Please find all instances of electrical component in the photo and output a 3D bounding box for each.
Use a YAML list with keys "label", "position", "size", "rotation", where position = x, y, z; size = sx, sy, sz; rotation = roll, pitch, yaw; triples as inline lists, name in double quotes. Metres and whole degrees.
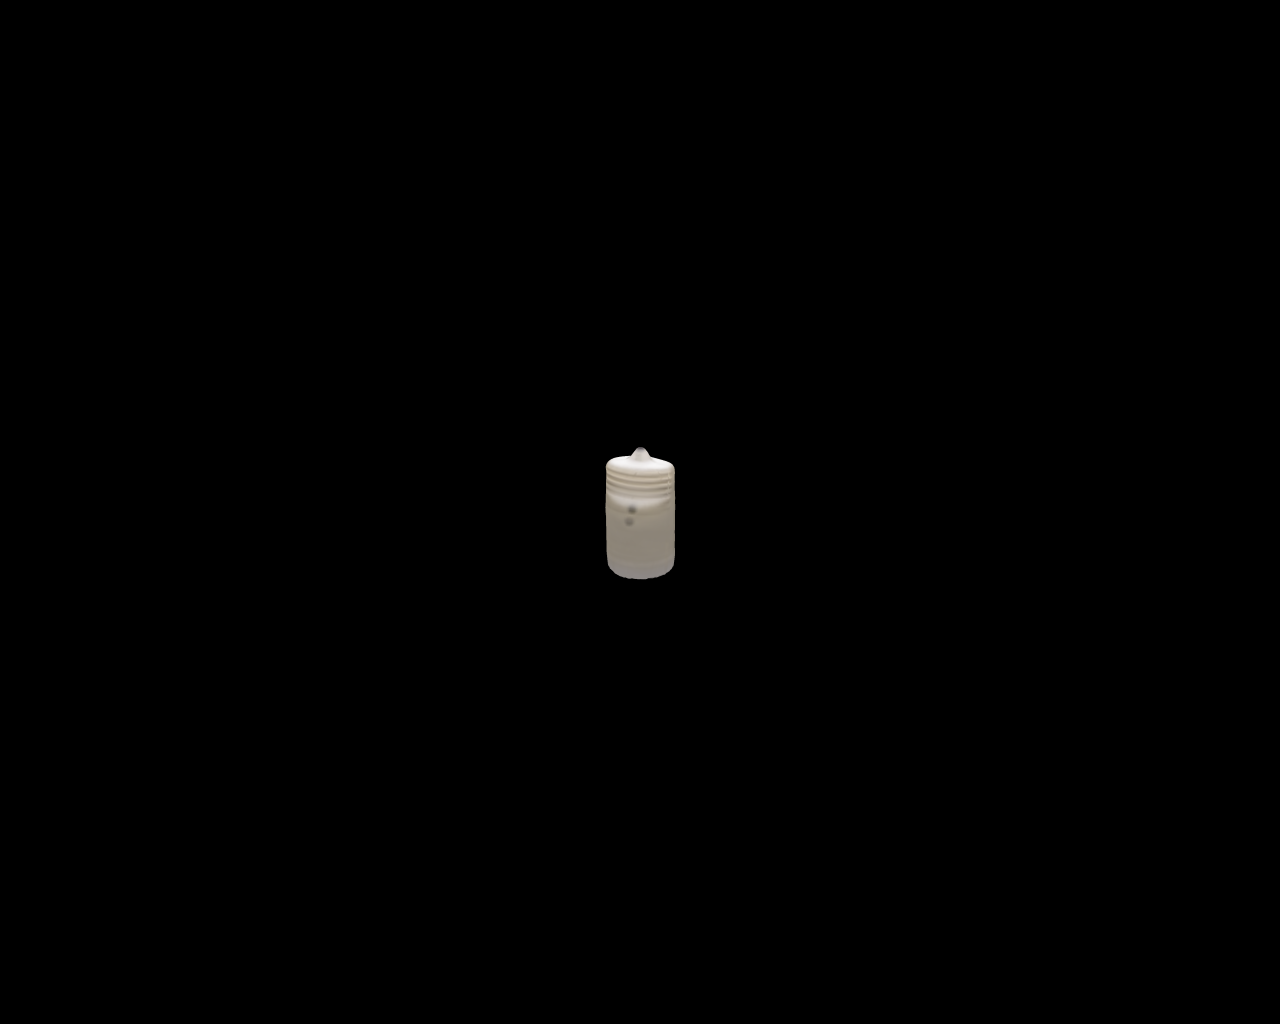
- label: "electrical component"
  position: [0.001, -0.003, 0.650]
  size: [0.043, 0.080, 0.043]
  rotation: [0, 22, 0]
